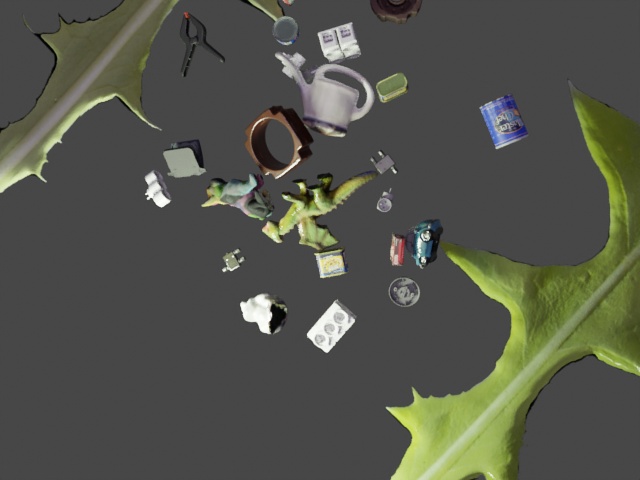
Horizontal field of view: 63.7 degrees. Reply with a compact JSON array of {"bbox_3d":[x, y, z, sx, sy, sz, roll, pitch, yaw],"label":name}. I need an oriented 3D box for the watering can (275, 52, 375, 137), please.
[{"bbox_3d":[-0.001,-0.464,1.665,0.347,0.223,0.105,17,7,-3],"label":"watering can"}]

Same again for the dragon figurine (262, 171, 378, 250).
[{"bbox_3d":[0.005,-0.086,1.717,0.410,0.239,0.124,-9,21,-1],"label":"dragon figurine"}]

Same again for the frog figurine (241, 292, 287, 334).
[{"bbox_3d":[-0.193,0.251,1.772,0.159,0.136,0.124,-2,17,46],"label":"frog figurine"}]
